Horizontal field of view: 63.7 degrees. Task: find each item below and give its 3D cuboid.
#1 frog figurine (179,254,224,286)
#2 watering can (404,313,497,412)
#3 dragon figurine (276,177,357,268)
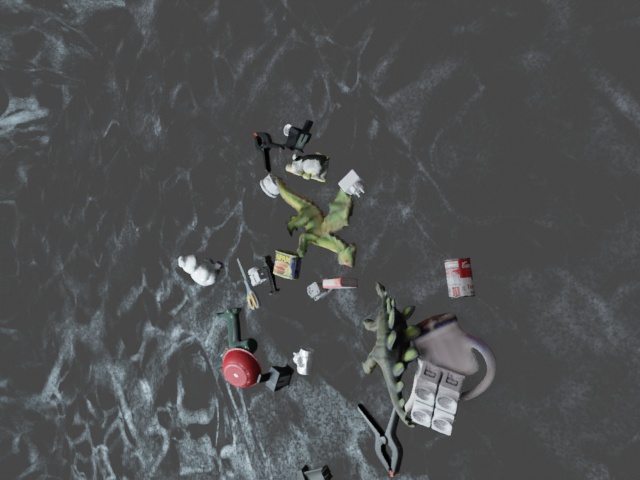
[{"bbox_3d":[-0.479,0.119,2.014,0.139,0.159,0.121,37,111,36],"label":"frog figurine"},{"bbox_3d":[0.307,0.329,1.377,0.342,0.104,0.227,-38,66,40],"label":"watering can"},{"bbox_3d":[0.005,-0.085,1.691,0.241,0.121,0.416,-28,69,16],"label":"dragon figurine"}]
